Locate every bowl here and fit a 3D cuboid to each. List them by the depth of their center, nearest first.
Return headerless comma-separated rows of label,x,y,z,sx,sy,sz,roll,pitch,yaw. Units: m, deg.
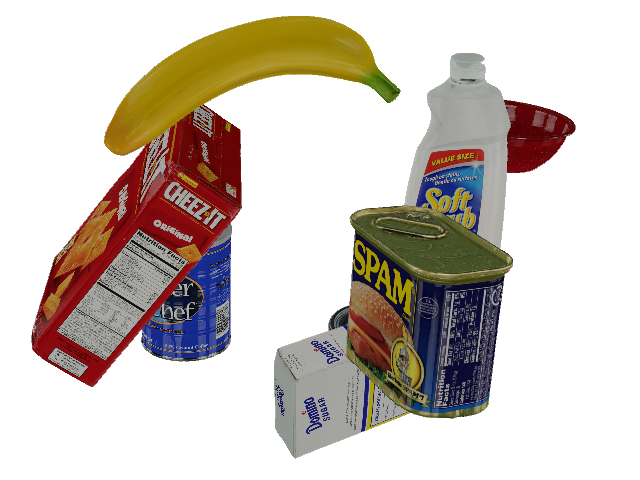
bowl,0.213,-0.120,1.248,0.162,0.055,0.162,4,23,-2

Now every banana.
banana,-0.047,-0.107,0.684,0.197,0.069,0.037,-14,-21,-14

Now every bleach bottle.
bleach bottle,0.120,-0.050,0.989,0.103,0.251,0.068,12,30,22

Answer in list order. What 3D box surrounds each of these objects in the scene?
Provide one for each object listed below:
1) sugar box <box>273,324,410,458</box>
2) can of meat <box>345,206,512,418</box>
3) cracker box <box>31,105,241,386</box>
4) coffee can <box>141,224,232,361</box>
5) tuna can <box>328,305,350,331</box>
sugar box,0.048,0.105,0.869,0.176,0.093,0.048,-15,41,-20
can of meat,0.054,0.037,0.574,0.057,0.084,0.102,-6,22,-23
cracker box,-0.157,-0.005,0.920,0.072,0.214,0.164,34,21,-20
coffee can,-0.150,0.049,1.189,0.103,0.140,0.103,2,23,-1
tuna can,0.051,0.103,1.157,0.086,0.034,0.086,0,30,0
